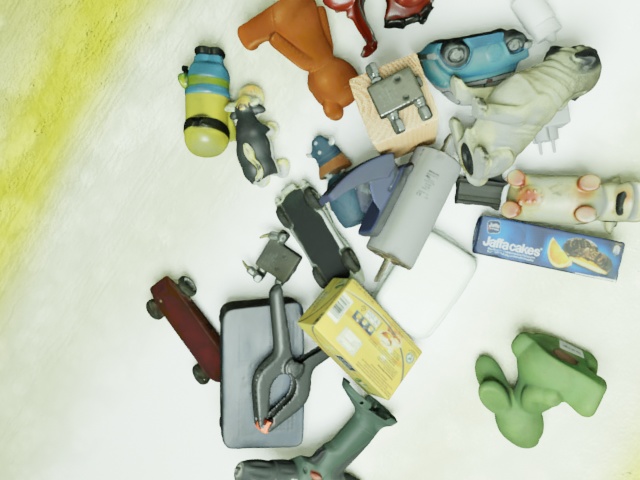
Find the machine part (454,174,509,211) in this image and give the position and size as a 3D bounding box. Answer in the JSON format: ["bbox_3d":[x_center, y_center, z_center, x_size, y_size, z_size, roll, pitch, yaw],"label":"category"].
[{"bbox_3d":[0.250,-0.119,0.824,0.084,0.039,0.138,11,95,16],"label":"machine part"}]

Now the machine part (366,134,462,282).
[{"bbox_3d":[0.137,-0.047,0.784,0.079,0.079,0.243,28,86,9],"label":"machine part"}]

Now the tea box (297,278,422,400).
[{"bbox_3d":[0.061,0.146,0.807,0.098,0.068,0.169,-47,107,-21],"label":"tea box"}]

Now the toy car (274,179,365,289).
[{"bbox_3d":[-0.002,-0.003,0.867,0.073,0.056,0.201,-33,84,16],"label":"toy car"}]

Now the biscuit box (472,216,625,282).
[{"bbox_3d":[0.333,0.011,0.799,0.203,0.063,0.059,12,92,10],"label":"biscuit box"}]

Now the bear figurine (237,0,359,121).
[{"bbox_3d":[-0.016,-0.284,0.846,0.120,0.132,0.195,-46,116,-24],"label":"bear figurine"}]

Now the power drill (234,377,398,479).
[{"bbox_3d":[0.011,0.318,0.818,0.232,0.086,0.207,38,81,-28],"label":"power drill"}]

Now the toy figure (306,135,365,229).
[{"bbox_3d":[0.028,-0.095,0.858,0.064,0.058,0.154,-22,82,5],"label":"toy figure"}]

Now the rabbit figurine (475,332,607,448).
[{"bbox_3d":[0.306,0.230,0.785,0.159,0.121,0.170,22,110,3],"label":"rabbit figurine"}]

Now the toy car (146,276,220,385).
[{"bbox_3d":[-0.212,0.150,0.911,0.089,0.053,0.202,-37,89,14],"label":"toy car"}]

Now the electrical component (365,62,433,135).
[{"bbox_3d":[0.093,-0.178,0.648,0.063,0.021,0.094,-26,86,11],"label":"electrical component"}]

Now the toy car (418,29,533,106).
[{"bbox_3d":[0.228,-0.253,0.800,0.162,0.109,0.102,-9,113,0],"label":"toy car"}]

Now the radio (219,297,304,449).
[{"bbox_3d":[-0.094,0.210,0.858,0.131,0.073,0.229,-1,91,-15],"label":"radio"}]

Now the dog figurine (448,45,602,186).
[{"bbox_3d":[0.290,-0.168,0.746,0.191,0.172,0.121,-14,50,-3],"label":"dog figurine"}]

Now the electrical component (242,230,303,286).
[{"bbox_3d":[-0.077,0.033,0.886,0.078,0.045,0.102,40,98,9],"label":"electrical component"}]

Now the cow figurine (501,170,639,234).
[{"bbox_3d":[0.370,-0.055,0.772,0.195,0.127,0.085,5,92,25],"label":"cow figurine"}]

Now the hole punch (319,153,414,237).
[{"bbox_3d":[0.063,-0.074,0.764,0.092,0.142,0.115,31,85,-4],"label":"hole punch"}]

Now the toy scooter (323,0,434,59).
[{"bbox_3d":[0.100,-0.355,0.822,0.184,0.075,0.135,-11,94,1],"label":"toy scooter"}]

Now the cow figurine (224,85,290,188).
[{"bbox_3d":[-0.109,-0.171,0.861,0.068,0.098,0.167,-17,88,17],"label":"cow figurine"}]

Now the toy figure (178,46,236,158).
[{"bbox_3d":[-0.188,-0.225,0.878,0.082,0.089,0.180,4,94,18],"label":"toy figure"}]
